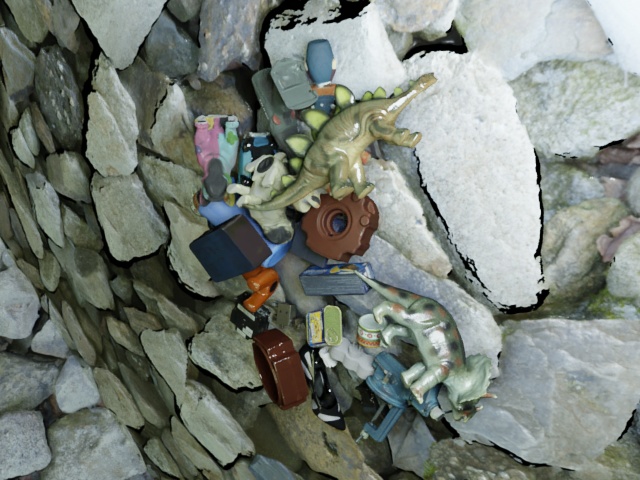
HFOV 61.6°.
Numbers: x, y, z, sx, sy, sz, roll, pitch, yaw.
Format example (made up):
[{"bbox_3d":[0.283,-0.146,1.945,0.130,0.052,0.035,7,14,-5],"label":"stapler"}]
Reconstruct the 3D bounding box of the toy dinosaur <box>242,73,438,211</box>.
[{"bbox_3d":[0.032,-0.173,1.064,0.471,0.105,0.199,-40,66,17],"label":"toy dinosaur"}]

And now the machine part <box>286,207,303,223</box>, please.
[{"bbox_3d":[-0.106,-0.085,1.352,0.139,0.084,0.039,28,107,13],"label":"machine part"}]

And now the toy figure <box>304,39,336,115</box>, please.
[{"bbox_3d":[0.006,-0.335,1.121,0.064,0.058,0.154,23,131,41],"label":"toy figure"}]

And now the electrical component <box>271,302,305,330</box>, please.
[{"bbox_3d":[-0.093,0.216,1.525,0.102,0.045,0.078,-4,82,39],"label":"electrical component"}]

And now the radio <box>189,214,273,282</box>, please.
[{"bbox_3d":[-0.230,0.024,1.347,0.230,0.073,0.131,-21,108,51],"label":"radio"}]

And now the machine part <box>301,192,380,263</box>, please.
[{"bbox_3d":[0.042,-0.038,1.203,0.180,0.056,0.179,-4,82,29],"label":"machine part"}]

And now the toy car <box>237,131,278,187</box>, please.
[{"bbox_3d":[-0.157,-0.186,1.318,0.103,0.109,0.161,26,124,60],"label":"toy car"}]

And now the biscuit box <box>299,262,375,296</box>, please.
[{"bbox_3d":[0.040,0.097,1.328,0.203,0.059,0.062,-5,110,42],"label":"biscuit box"}]

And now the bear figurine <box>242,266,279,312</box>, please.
[{"bbox_3d":[-0.215,0.089,1.501,0.196,0.132,0.120,31,129,17],"label":"bear figurine"}]

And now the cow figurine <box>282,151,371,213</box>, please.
[{"bbox_3d":[0.004,-0.144,1.164,0.127,0.085,0.195,41,100,27],"label":"cow figurine"}]

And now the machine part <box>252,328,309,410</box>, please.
[{"bbox_3d":[-0.120,0.369,1.545,0.202,0.087,0.200,13,119,62],"label":"machine part"}]

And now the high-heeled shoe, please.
[{"bbox_3d":[0.018,0.407,1.505,0.249,0.086,0.145,47,131,12],"label":"high-heeled shoe"}]

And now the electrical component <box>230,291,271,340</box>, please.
[{"bbox_3d":[-0.213,0.239,1.629,0.115,0.058,0.134,38,133,22],"label":"electrical component"}]

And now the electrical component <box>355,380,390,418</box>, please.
[{"bbox_3d":[0.147,0.415,1.402,0.048,0.075,0.119,-13,107,44],"label":"electrical component"}]

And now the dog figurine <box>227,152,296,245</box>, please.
[{"bbox_3d":[-0.098,-0.093,1.265,0.172,0.190,0.121,-38,41,11],"label":"dog figurine"}]

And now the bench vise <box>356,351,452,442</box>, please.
[{"bbox_3d":[0.184,0.395,1.294,0.224,0.128,0.240,37,99,30],"label":"bench vise"}]

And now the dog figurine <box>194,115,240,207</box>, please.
[{"bbox_3d":[-0.255,-0.192,1.331,0.192,0.108,0.219,-115,27,-68],"label":"dog figurine"}]

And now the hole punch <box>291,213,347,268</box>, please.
[{"bbox_3d":[-0.003,-0.004,1.292,0.142,0.092,0.115,26,124,33],"label":"hole punch"}]

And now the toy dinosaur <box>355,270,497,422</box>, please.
[{"bbox_3d":[0.239,0.211,1.172,0.131,0.192,0.405,97,149,-77],"label":"toy dinosaur"}]

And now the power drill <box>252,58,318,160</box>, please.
[{"bbox_3d":[-0.068,-0.283,1.167,0.232,0.086,0.207,65,168,1],"label":"power drill"}]
